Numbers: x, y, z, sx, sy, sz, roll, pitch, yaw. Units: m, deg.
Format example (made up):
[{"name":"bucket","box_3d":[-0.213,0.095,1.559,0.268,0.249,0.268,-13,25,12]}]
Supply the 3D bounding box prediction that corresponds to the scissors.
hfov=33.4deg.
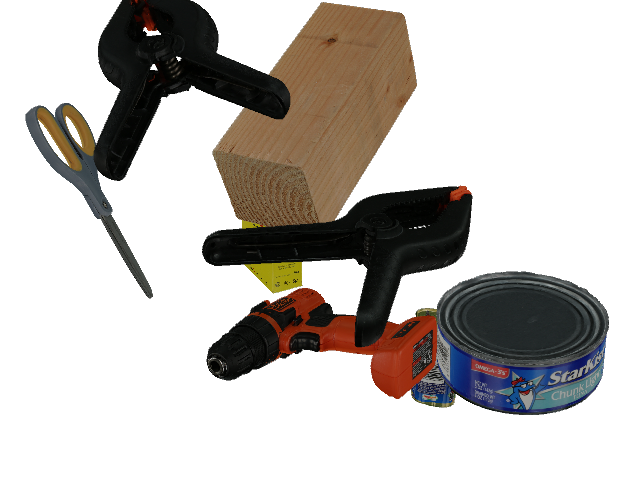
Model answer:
[{"name":"scissors","box_3d":[-0.204,-0.047,0.994,0.016,0.201,0.096,-24,27,19]}]

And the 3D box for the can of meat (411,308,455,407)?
[{"name":"can of meat","box_3d":[0.138,0.140,1.273,0.057,0.084,0.102,6,19,2]}]

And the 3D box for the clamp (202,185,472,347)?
[{"name":"clamp","box_3d":[0.031,0.000,0.774,0.165,0.036,0.209,22,35,33]}]

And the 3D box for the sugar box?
[{"name":"sugar box","box_3d":[-0.057,-0.038,1.224,0.048,0.176,0.093,-14,27,-23]}]

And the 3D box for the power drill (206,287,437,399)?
[{"name":"power drill","box_3d":[0.006,0.101,1.036,0.188,0.057,0.184,10,22,28]}]

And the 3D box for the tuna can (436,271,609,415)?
[{"name":"tuna can","box_3d":[0.102,0.051,0.545,0.086,0.034,0.086,-2,28,1]}]

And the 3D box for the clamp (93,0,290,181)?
[{"name":"clamp","box_3d":[-0.087,-0.110,0.673,0.120,0.171,0.039,-11,-42,-4]}]

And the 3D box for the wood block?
[{"name":"wood block","box_3d":[0.001,-0.111,0.954,0.091,0.205,0.090,14,-36,26]}]
